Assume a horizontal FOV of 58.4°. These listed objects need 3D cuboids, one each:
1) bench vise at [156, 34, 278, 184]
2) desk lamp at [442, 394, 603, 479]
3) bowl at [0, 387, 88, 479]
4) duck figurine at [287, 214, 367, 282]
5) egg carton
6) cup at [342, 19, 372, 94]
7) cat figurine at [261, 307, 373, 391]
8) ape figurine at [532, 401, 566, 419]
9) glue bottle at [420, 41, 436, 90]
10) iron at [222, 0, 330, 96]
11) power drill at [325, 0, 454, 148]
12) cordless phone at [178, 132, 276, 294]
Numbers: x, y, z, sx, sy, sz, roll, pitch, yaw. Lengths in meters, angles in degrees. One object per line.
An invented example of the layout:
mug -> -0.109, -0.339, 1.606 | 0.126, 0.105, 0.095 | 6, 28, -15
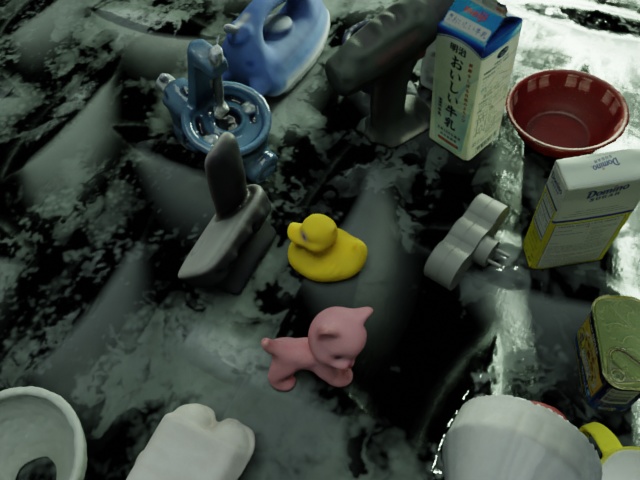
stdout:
bench vise -> -0.162, -0.185, 0.775 | 0.207, 0.220, 0.121 | 17, 61, 17
desk lamp -> 0.127, 0.251, 0.467 | 0.117, 0.214, 0.203 | 26, 64, 21
bowl -> -0.316, 0.246, 0.602 | 0.167, 0.075, 0.167 | -3, 57, 5
duck figurine -> 0.007, 0.003, 0.716 | 0.104, 0.086, 0.077 | 8, 59, 11
egg carton -> -0.138, 0.246, 0.585 | 0.107, 0.069, 0.150 | 18, 61, 17
cup -> 0.086, -0.284, 0.886 | 0.091, 0.095, 0.118 | 15, 60, 15
cat figurine -> -0.002, 0.113, 0.627 | 0.127, 0.118, 0.067 | -7, 57, 2
ape figurine -> 0.217, 0.191, 0.568 | 0.076, 0.092, 0.077 | -14, 57, -3
glue bottle -> 0.187, -0.286, 0.830 | 0.078, 0.173, 0.037 | 33, 67, 24
iron -> -0.066, -0.347, 0.916 | 0.118, 0.142, 0.259 | 26, 64, 21
power drill -> 0.116, -0.236, 0.784 | 0.230, 0.209, 0.075 | -31, 59, -13
cordless phone -> -0.127, -0.031, 0.693 | 0.094, 0.185, 0.148 | 16, 61, 16
